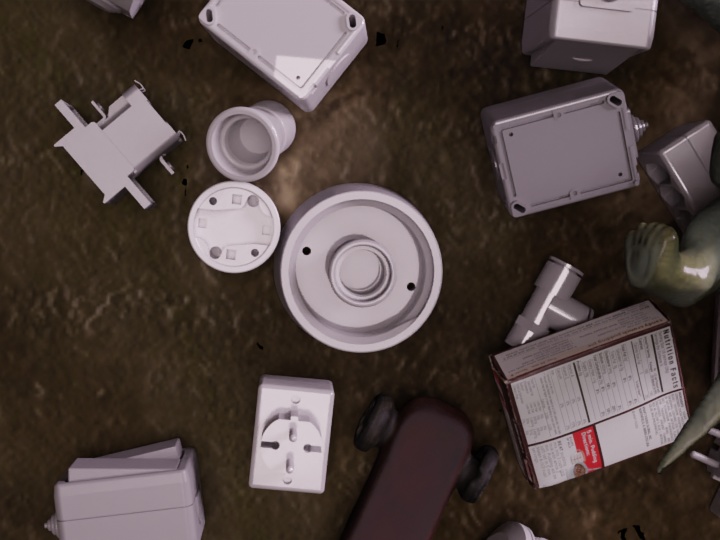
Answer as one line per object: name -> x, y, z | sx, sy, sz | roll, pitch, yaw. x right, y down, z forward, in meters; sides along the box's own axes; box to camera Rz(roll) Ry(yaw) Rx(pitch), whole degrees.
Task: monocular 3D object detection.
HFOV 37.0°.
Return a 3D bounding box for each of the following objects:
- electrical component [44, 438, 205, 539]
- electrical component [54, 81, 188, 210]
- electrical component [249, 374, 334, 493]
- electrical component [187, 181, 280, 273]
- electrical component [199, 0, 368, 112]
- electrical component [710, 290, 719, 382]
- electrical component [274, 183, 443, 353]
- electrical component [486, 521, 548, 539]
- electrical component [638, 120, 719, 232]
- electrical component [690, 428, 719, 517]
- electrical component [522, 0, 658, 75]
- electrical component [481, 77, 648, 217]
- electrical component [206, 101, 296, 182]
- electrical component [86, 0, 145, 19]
electrical component -> -0.148, 0.143, 0.667 | 0.096, 0.061, 0.061 | -6, 95, -3
electrical component -> -0.145, -0.078, 0.661 | 0.064, 0.042, 0.081 | -41, 96, -3
electrical component -> -0.042, 0.104, 0.663 | 0.047, 0.076, 0.065 | 6, 94, -4
electrical component -> -0.077, -0.027, 0.666 | 0.055, 0.047, 0.055 | 0, 94, -3
electrical component -> -0.050, -0.150, 0.655 | 0.096, 0.061, 0.061 | 39, 91, 3
electrical component -> 0.288, 0.047, 0.689 | 0.113, 0.057, 0.078 | 2, 94, -4
electrical component -> 0.000, 0.000, 0.666 | 0.108, 0.060, 0.108 | 0, 94, -4
electrical component -> 0.100, 0.204, 0.679 | 0.051, 0.080, 0.080 | 28, 92, -10
electrical component -> 0.234, -0.059, 0.683 | 0.076, 0.047, 0.083 | -33, 96, -1
electrical component -> 0.252, 0.125, 0.698 | 0.076, 0.047, 0.083 | 24, 93, -5
electrical component -> 0.138, -0.154, 0.645 | 0.062, 0.096, 0.061 | 6, 94, -4
electrical component -> 0.128, -0.079, 0.665 | 0.096, 0.061, 0.061 | -15, 109, 3
electrical component -> -0.063, -0.082, 0.653 | 0.044, 0.065, 0.044 | 3, 108, 10
electrical component -> -0.142, -0.192, 0.634 | 0.051, 0.080, 0.080 | 27, 92, -10
